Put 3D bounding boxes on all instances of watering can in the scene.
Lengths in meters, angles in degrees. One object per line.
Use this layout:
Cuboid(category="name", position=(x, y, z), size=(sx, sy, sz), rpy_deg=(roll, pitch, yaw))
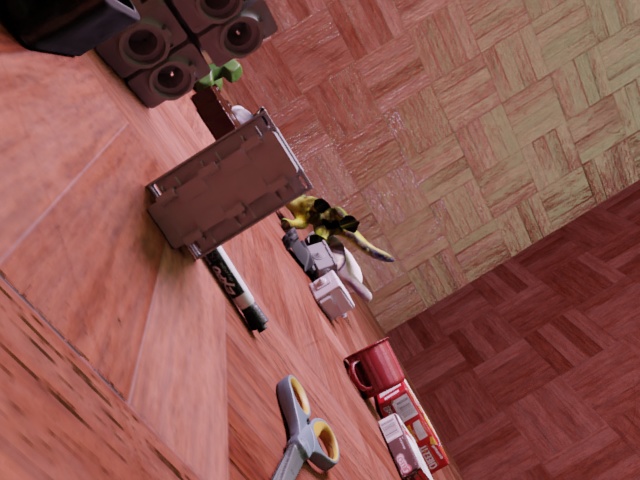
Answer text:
Cuboid(category="watering can", position=(0.022, 0.050, 1.480), size=(0.353, 0.104, 0.220), rpy_deg=(44, -5, 41))

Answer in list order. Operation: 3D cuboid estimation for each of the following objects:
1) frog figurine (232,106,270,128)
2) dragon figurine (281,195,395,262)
Cuboid(category="frog figurine", position=(-0.203, -0.278, 1.279), size=(0.160, 0.123, 0.136), rpy_deg=(18, -9, 29))
Cuboid(category="dragon figurine", position=(0.004, -0.069, 1.375), size=(0.407, 0.121, 0.247), rpy_deg=(30, 14, -21))
